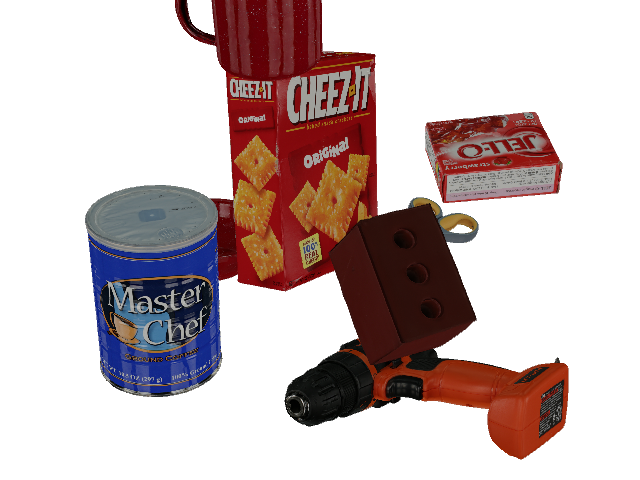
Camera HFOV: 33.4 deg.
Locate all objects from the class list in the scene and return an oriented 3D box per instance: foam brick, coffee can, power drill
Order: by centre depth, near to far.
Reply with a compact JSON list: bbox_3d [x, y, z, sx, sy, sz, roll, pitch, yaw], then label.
[{"bbox_3d":[0.048,0.027,0.636,0.052,0.078,0.051,-14,-15,-26],"label":"foam brick"},{"bbox_3d":[0.088,0.120,0.847,0.188,0.057,0.184,10,16,33],"label":"power drill"},{"bbox_3d":[-0.132,0.040,0.863,0.103,0.140,0.103,1,29,-1],"label":"coffee can"}]

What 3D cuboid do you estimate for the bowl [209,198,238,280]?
[{"bbox_3d":[-0.138,0.005,1.329,0.162,0.055,0.162,1,27,-1],"label":"bowl"}]

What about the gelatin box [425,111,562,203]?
[{"bbox_3d":[0.128,-0.063,0.797,0.089,0.030,0.073,-6,38,-2],"label":"gelatin box"}]

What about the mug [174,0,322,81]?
[{"bbox_3d":[-0.052,-0.172,0.803,0.117,0.081,0.093,2,35,5],"label":"mug"}]

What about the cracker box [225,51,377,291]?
[{"bbox_3d":[-0.011,-0.074,1.057,0.072,0.214,0.163,9,18,36],"label":"cracker box"}]

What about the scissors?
[{"bbox_3d":[0.108,-0.014,1.231,0.096,0.016,0.201,37,32,32],"label":"scissors"}]
